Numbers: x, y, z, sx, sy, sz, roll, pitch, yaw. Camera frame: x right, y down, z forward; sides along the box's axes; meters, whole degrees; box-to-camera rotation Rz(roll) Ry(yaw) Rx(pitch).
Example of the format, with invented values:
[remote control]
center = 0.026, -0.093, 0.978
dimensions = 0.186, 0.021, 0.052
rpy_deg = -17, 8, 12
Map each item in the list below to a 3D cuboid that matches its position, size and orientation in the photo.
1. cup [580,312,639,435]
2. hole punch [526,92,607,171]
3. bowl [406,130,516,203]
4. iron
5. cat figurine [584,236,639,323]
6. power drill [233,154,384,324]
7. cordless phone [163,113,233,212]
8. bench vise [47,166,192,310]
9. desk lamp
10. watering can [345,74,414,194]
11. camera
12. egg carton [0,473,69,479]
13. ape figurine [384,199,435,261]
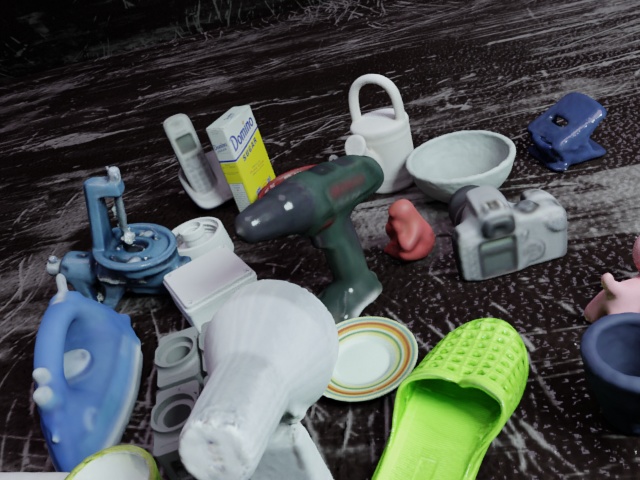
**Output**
[cup]
center = 0.281, 0.134, 0.498
dimensions = 0.091, 0.095, 0.117
rpy_deg = -12, 33, 7
[hole punch]
center = 0.393, -0.176, 0.919
dimensions = 0.101, 0.091, 0.108
rpy_deg = -18, 32, -2
[bowl]
center = 0.224, -0.105, 0.904
dimensions = 0.167, 0.075, 0.167
rpy_deg = -12, 33, 8
[iron]
center = -0.296, 0.156, 0.680
dimensions = 0.118, 0.142, 0.257
rpy_deg = -19, 32, -3
[cat figurine]
center = 0.344, 0.034, 0.600
dimensions = 0.128, 0.118, 0.067
rpy_deg = -23, 33, -10
[power drill]
center = 0.007, 0.003, 0.714
dimensions = 0.075, 0.209, 0.230
rpy_deg = 14, 43, 39
[cordless phone]
center = -0.205, -0.161, 1.079
dimensions = 0.148, 0.185, 0.093
rpy_deg = -33, 36, -24
[bench vise]
center = -0.313, 0.008, 0.838
dimensions = 0.207, 0.220, 0.121
rpy_deg = -22, 33, -8
[desk lamp]
center = -0.041, 0.169, 0.479
dimensions = 0.117, 0.214, 0.203
rpy_deg = -8, 33, 13
[watering can]
center = 0.101, -0.180, 0.961
dimensions = 0.100, 0.194, 0.173
rpy_deg = -7, 34, 15
[camera]
center = 0.234, -0.032, 0.764
dimensions = 0.143, 0.101, 0.136
rpy_deg = -16, 32, 2
[egg carton]
center = -0.287, 0.282, 0.554
dimensions = 0.150, 0.069, 0.107
rpy_deg = -7, 34, 15
[ape figurine]
center = 0.119, -0.017, 0.801
dimensions = 0.076, 0.092, 0.078
rpy_deg = -8, 33, 13
